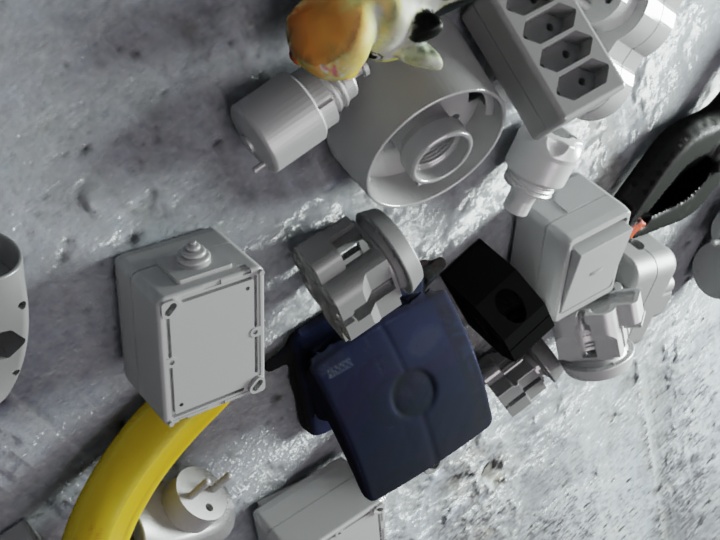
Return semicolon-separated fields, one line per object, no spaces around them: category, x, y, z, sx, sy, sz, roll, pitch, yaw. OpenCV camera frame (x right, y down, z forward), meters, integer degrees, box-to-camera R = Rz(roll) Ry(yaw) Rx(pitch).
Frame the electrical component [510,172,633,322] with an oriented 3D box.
electrical component;0.150;-0.009;0.774;0.062;0.061;0.096;-26;140;-25

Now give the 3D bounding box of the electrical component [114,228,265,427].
electrical component;-0.092;0.022;0.571;0.062;0.061;0.096;-19;129;-31

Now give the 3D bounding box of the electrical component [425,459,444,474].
electrical component;0.036;0.122;0.786;0.043;0.062;0.043;-26;139;-24

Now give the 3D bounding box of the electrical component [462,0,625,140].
electrical component;0.095;-0.118;0.613;0.047;0.083;0.076;-30;179;-20

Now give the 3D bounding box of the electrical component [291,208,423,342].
electrical component;0.000;0.000;0.639;0.057;0.058;0.078;-34;142;-11

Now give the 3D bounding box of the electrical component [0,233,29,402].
electrical component;-0.194;0.026;0.484;0.079;0.043;0.077;-12;133;-37

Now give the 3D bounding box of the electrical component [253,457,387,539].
electrical component;-0.025;0.184;0.786;0.096;0.061;0.061;-29;138;-23

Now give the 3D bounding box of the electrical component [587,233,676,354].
electrical component;0.209;0.017;0.863;0.059;0.054;0.095;-14;133;-36

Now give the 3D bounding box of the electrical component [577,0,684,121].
electrical component;0.148;-0.158;0.635;0.074;0.052;0.138;12;116;-49

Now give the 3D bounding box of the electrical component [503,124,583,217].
electrical component;0.114;-0.065;0.700;0.043;0.043;0.062;-4;129;-42

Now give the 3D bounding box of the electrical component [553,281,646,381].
electrical component;0.176;0.047;0.811;0.058;0.078;0.057;-53;132;-56

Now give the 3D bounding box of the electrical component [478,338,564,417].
electrical component;0.127;0.079;0.850;0.055;0.048;0.066;-38;144;2

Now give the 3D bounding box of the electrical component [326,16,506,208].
electrical component;0.030;-0.085;0.601;0.099;0.064;0.099;-25;152;-15

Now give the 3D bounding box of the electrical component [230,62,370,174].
electrical component;-0.029;-0.083;0.544;0.078;0.040;0.040;-36;143;-13

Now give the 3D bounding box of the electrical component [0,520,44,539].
electrical component;-0.189;0.199;0.627;0.047;0.077;0.065;-34;142;-15

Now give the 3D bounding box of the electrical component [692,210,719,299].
electrical component;0.331;-0.035;0.934;0.074;0.052;0.138;-9;130;-39

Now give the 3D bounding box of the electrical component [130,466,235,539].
electrical component;-0.109;0.147;0.665;0.079;0.043;0.077;-43;158;30
